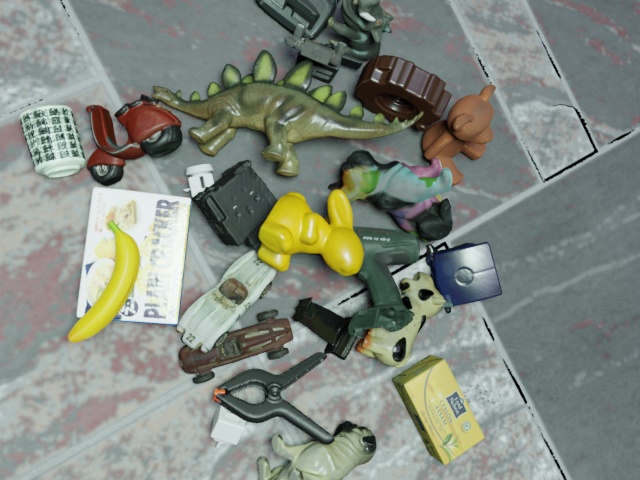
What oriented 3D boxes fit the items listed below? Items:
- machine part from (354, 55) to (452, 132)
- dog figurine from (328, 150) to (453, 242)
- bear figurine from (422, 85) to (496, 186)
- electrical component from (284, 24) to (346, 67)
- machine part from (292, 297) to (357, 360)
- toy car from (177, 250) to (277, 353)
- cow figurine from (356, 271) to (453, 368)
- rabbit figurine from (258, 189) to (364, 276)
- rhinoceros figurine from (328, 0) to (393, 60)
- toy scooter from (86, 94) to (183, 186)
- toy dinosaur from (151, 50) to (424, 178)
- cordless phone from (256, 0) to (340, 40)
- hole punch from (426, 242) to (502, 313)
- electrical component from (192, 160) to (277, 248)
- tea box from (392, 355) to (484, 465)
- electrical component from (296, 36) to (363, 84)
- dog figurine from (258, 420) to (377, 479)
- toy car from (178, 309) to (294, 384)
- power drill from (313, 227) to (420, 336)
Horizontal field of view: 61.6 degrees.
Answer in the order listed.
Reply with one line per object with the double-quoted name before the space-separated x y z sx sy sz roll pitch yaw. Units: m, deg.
"machine part" 0.149 -0.266 0.989 0.179 0.179 0.056 25 82 -11
"dog figurine" 0.127 -0.078 0.998 0.219 0.108 0.191 -6 118 3
"bear figurine" 0.274 -0.193 0.998 0.132 0.196 0.120 43 74 -8
"electrical component" -0.007 -0.337 0.935 0.102 0.078 0.045 22 109 -5
"machine part" 0.013 0.158 0.981 0.138 0.039 0.084 39 82 -20
"toy car" -0.156 0.102 0.915 0.074 0.056 0.202 36 62 13
"cow figurine" 0.160 0.143 0.993 0.127 0.085 0.195 29 66 -1
"rabbit figurine" -0.002 -0.003 0.909 0.173 0.121 0.162 25 52 12
"rhinoceros figurine" 0.077 -0.390 0.975 0.112 0.190 0.073 33 82 10
"toy scooter" -0.326 -0.186 0.903 0.184 0.075 0.135 -27 85 11
"toy dinosaur" -0.061 -0.220 0.945 0.472 0.105 0.198 14 79 0
"cordless phone" -0.021 -0.486 1.022 0.146 0.089 0.184 35 67 -7
"hole punch" 0.278 0.066 1.035 0.116 0.092 0.142 -16 93 -11
"electrical component" -0.136 -0.054 0.936 0.115 0.058 0.134 -45 116 -24
"tea box" 0.220 0.315 1.007 0.098 0.068 0.169 -29 92 -14
"electrical component" 0.017 -0.331 1.011 0.119 0.075 0.047 17 82 -15
"dog figurine" 0.001 0.409 0.941 0.190 0.121 0.172 5 127 -35
"toy car" -0.145 0.184 0.939 0.202 0.053 0.089 -14 86 -13
"power drill" 0.071 0.064 0.948 0.232 0.085 0.207 -3 46 -6
